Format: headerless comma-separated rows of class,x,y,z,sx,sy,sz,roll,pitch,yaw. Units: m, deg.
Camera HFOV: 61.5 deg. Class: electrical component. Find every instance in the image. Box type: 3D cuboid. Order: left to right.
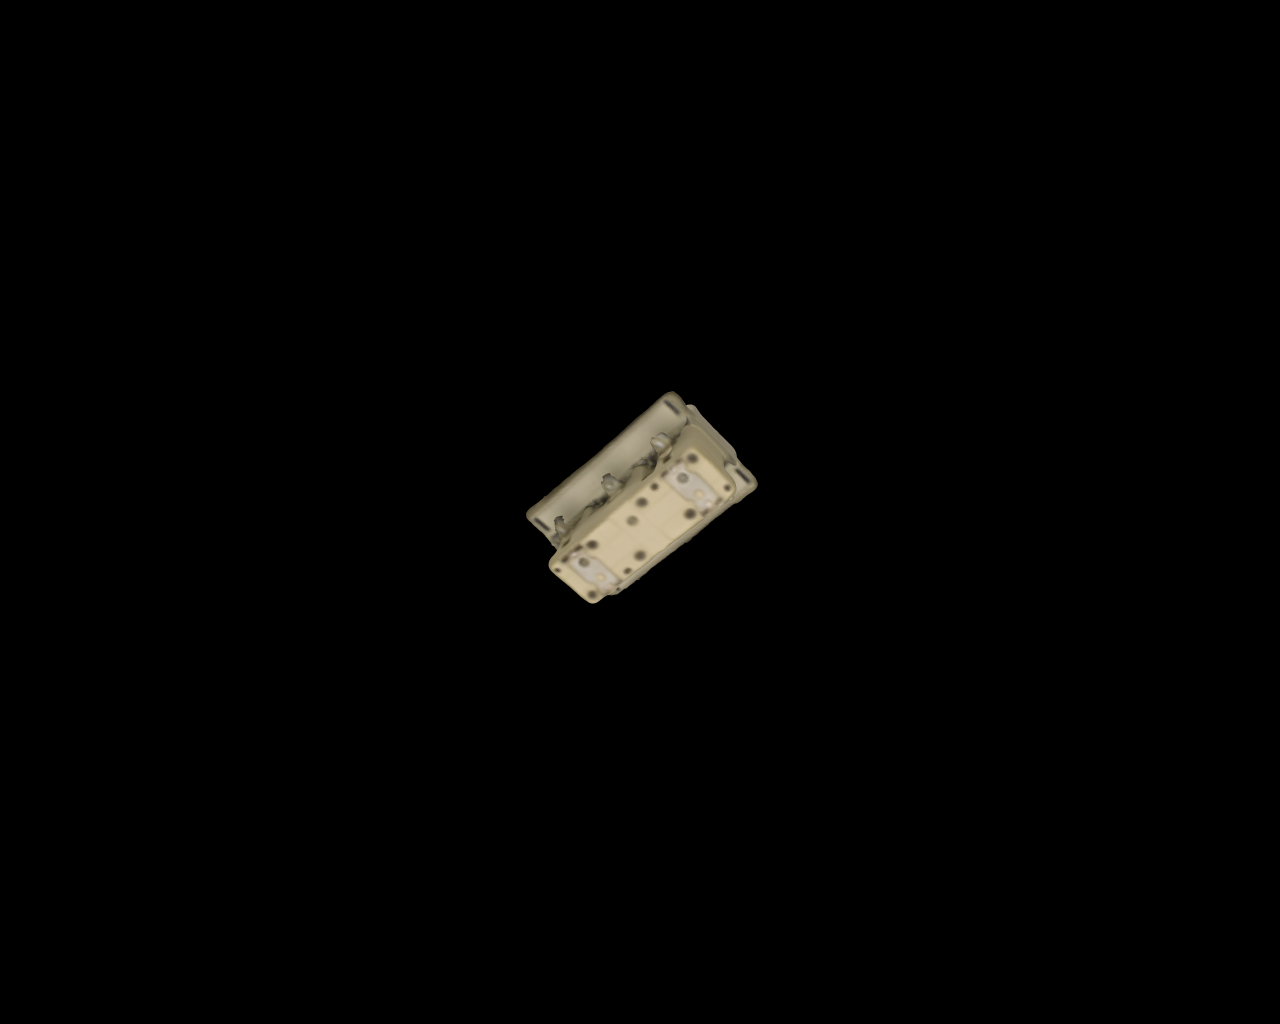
electrical component,0.001,-0.003,0.650,0.121,0.078,0.063,-38,22,18
